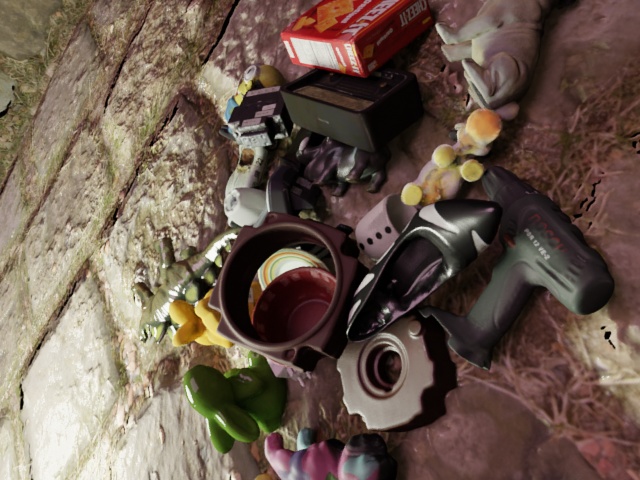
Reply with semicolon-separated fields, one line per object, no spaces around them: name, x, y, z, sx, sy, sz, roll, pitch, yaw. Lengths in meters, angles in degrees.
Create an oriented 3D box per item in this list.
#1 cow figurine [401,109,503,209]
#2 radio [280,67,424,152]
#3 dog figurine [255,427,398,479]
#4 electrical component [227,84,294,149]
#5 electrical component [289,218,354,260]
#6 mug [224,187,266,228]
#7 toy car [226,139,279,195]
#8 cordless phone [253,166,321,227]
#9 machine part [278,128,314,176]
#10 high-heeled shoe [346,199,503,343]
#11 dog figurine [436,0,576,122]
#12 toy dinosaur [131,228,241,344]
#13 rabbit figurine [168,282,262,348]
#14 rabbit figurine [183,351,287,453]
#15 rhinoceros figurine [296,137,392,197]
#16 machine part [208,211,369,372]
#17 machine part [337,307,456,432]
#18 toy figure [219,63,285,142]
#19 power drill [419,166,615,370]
cow figurine;0.186;-0.103;0.739;0.068;0.098;0.167;40;108;3
radio;0.051;-0.228;0.880;0.131;0.073;0.230;-37;41;-19
dog figurine;0.017;0.345;0.727;0.219;0.108;0.191;5;78;44
electrical component;-0.110;-0.234;1.030;0.115;0.058;0.134;-5;49;21
electrical component;-0.002;-0.003;0.892;0.119;0.074;0.048;-42;51;32
mug;-0.135;-0.055;1.022;0.110;0.107;0.081;-25;57;35
toy car;-0.142;-0.150;1.101;0.074;0.056;0.201;12;84;47
cordless phone;-0.086;-0.033;0.951;0.184;0.089;0.147;-53;7;20
machine part;-0.038;-0.171;1.018;0.084;0.039;0.138;39;106;51
high-heeled shoe;0.109;0.043;0.634;0.145;0.086;0.248;-50;0;-28
dog figurine;0.273;-0.269;0.705;0.190;0.121;0.172;-31;88;14
toy dinosaur;-0.284;0.096;1.128;0.471;0.105;0.199;-51;53;32
rabbit figurine;-0.196;0.157;0.996;0.173;0.162;0.122;-36;63;54
rabbit figurine;-0.148;0.259;0.875;0.121;0.170;0.159;-36;52;32
rhinoceros figurine;0.031;-0.134;0.908;0.191;0.073;0.112;8;83;46
machine part;-0.044;0.071;0.771;0.202;0.087;0.201;18;77;24
machine part;0.099;0.175;0.740;0.179;0.056;0.179;-17;65;42
toy figure;-0.145;-0.290;1.139;0.180;0.089;0.082;-55;40;28
power drill;0.220;0.038;0.658;0.207;0.086;0.232;-49;40;12
